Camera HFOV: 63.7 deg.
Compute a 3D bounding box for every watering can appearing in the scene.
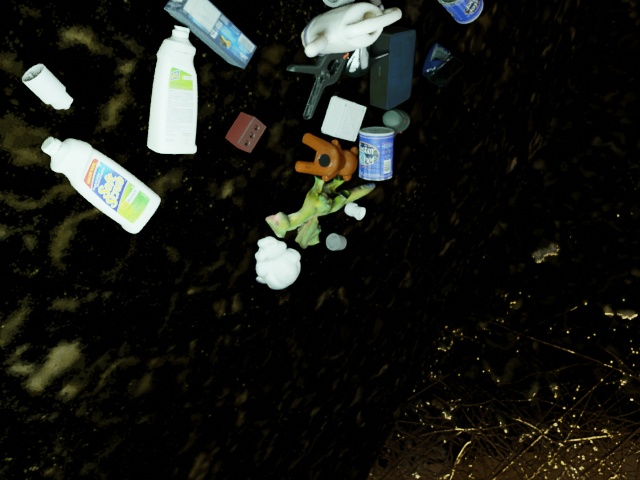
[{"bbox_3d":[0.039,-0.492,1.224,0.352,0.225,0.102,-34,118,-32],"label":"watering can"}]

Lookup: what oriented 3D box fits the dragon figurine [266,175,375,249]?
[{"bbox_3d":[0.005,-0.080,1.585,0.411,0.124,0.238,-4,133,-49],"label":"dragon figurine"}]

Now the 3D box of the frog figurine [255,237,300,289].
[{"bbox_3d":[-0.119,0.059,1.477,0.138,0.125,0.155,-16,140,-22],"label":"frog figurine"}]
